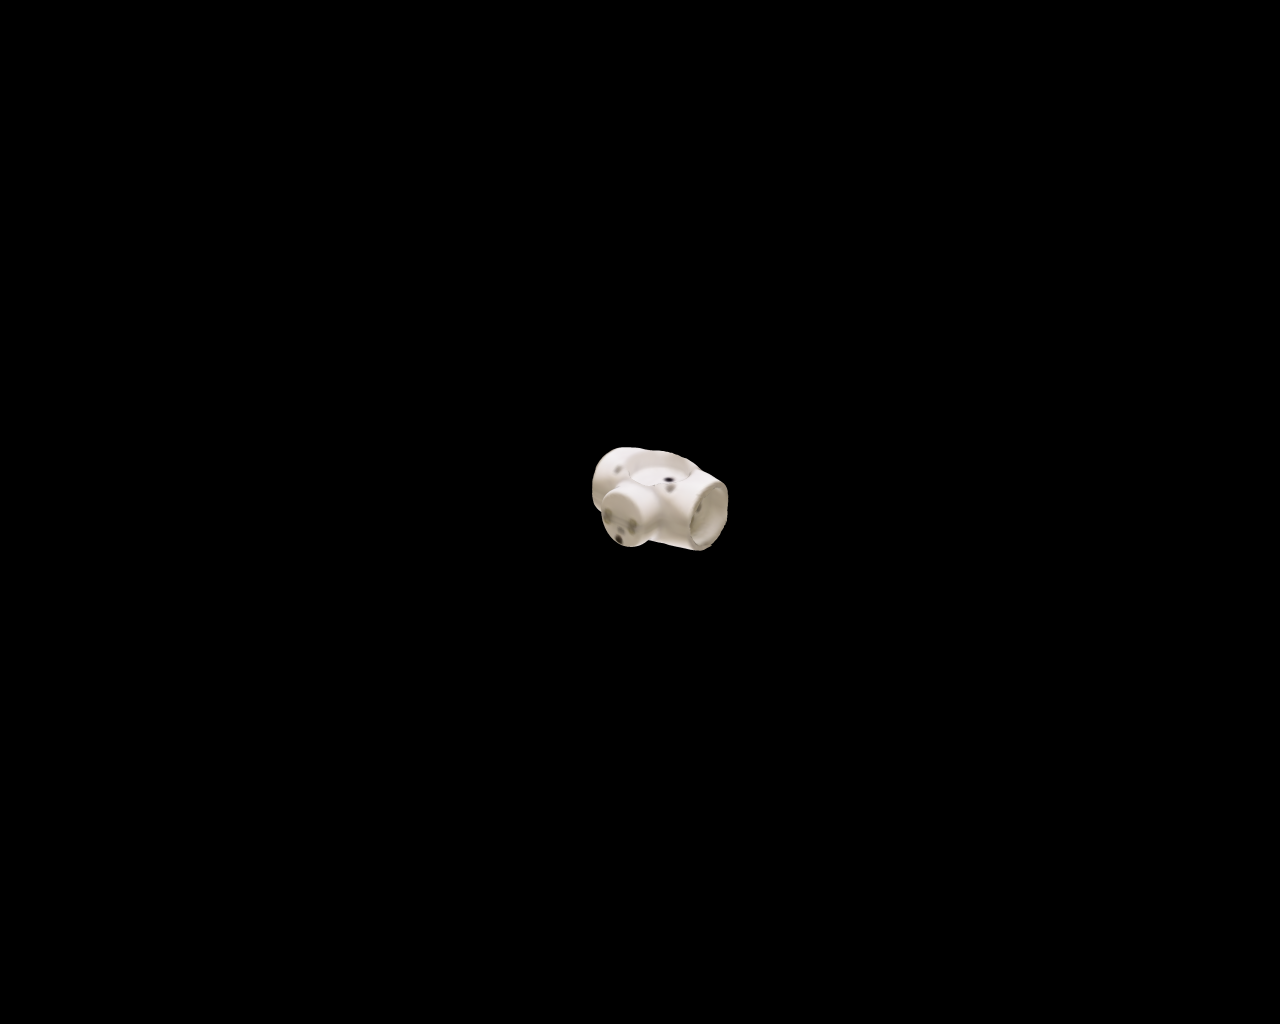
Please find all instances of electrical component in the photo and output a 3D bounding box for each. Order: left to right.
[{"bbox_3d":[0.001,-0.003,0.650,0.077,0.044,0.079,22,37,34],"label":"electrical component"}]
